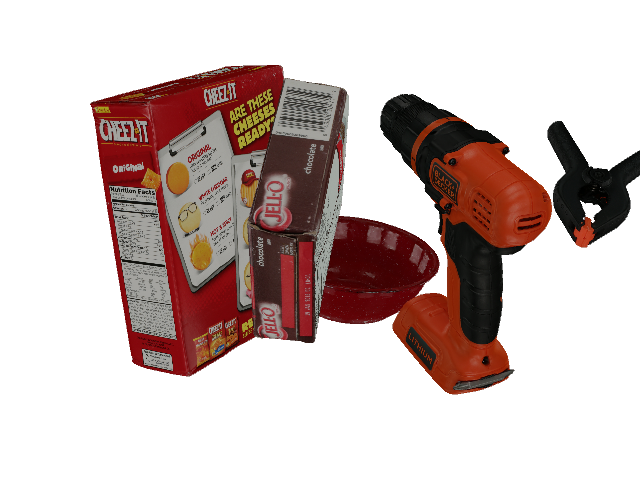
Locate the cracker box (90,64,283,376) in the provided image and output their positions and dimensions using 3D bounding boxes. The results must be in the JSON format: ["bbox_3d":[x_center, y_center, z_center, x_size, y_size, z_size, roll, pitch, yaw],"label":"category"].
[{"bbox_3d":[-0.092,-0.022,0.856,0.072,0.214,0.163,5,20,34],"label":"cracker box"}]

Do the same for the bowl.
[{"bbox_3d":[0.028,0.033,1.005,0.162,0.055,0.162,5,24,-3],"label":"bowl"}]

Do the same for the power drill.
[{"bbox_3d":[0.092,0.002,0.778,0.057,0.188,0.185,-13,34,-19],"label":"power drill"}]

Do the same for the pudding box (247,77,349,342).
[{"bbox_3d":[-0.011,-0.016,0.569,0.039,0.113,0.090,9,-41,5],"label":"pudding box"}]

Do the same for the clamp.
[{"bbox_3d":[0.280,-0.065,1.127,0.120,0.039,0.171,17,46,20],"label":"clamp"}]
